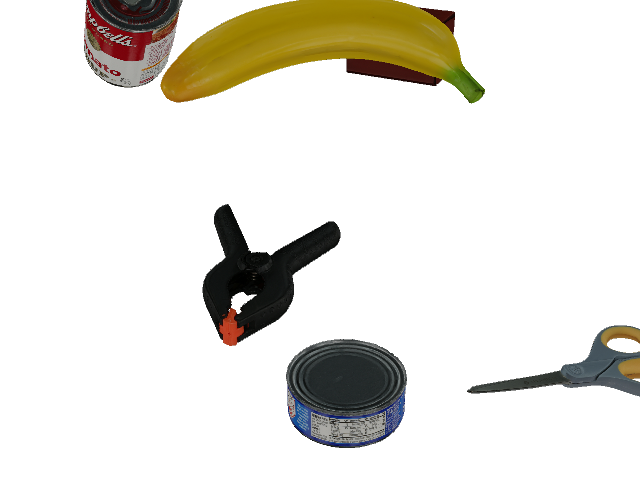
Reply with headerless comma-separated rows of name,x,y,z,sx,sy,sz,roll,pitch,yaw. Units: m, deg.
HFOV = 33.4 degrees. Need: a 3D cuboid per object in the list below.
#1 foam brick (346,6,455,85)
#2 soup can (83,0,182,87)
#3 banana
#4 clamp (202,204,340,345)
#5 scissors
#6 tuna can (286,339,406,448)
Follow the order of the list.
foam brick,0.065,-0.162,0.873,0.078,0.051,0.053,12,26,17
soup can,-0.142,-0.165,0.799,0.068,0.068,0.102,0,-15,-14
banana,0.001,-0.116,0.640,0.197,0.069,0.037,-3,-36,-13
clamp,-0.065,0.023,0.950,0.120,0.039,0.171,10,36,20
scissors,0.209,0.099,0.878,0.201,0.016,0.096,4,30,-9
tuna can,0.018,0.109,0.763,0.086,0.034,0.086,0,31,0
